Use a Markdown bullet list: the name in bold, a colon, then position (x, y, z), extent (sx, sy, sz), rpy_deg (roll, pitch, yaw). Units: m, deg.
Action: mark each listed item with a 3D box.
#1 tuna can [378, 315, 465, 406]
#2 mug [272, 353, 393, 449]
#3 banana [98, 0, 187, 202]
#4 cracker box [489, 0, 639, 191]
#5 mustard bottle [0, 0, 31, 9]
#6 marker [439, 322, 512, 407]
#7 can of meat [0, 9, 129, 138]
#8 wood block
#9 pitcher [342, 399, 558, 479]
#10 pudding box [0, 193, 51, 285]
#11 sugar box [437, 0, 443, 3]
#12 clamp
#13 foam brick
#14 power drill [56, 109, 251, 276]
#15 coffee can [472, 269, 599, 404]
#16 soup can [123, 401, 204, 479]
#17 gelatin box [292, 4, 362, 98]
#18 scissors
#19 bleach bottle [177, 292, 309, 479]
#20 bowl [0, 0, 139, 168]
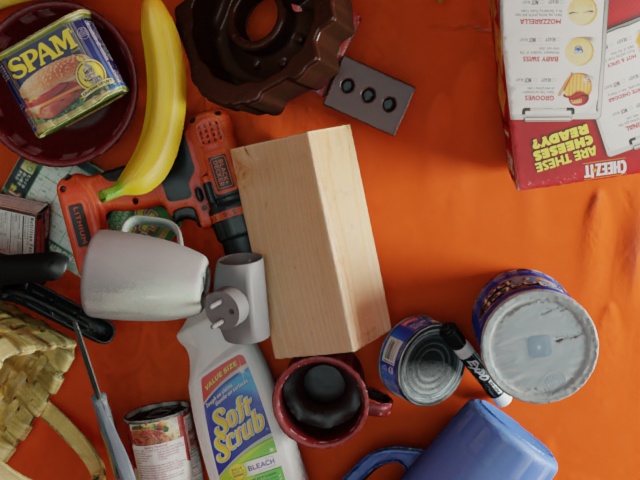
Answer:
- **tuna can**: position (0.101, 0.119, 1.048), extent (0.086, 0.034, 0.086), rpy_deg (-7, 104, -29)
- **mug**: position (0.015, 0.151, 1.055), extent (0.117, 0.081, 0.093), rpy_deg (9, 101, 3)
- **banana**: position (-0.155, -0.125, 1.001), extent (0.037, 0.069, 0.198), rpy_deg (8, 86, 34)
- **cracker box**: position (0.247, -0.166, 0.988), extent (0.164, 0.072, 0.214), rpy_deg (-8, 108, 6)
- **mustard bottle**: position (-0.267, -0.274, 1.034), extent (0.191, 0.096, 0.058), rpy_deg (-11, 140, 5)
- **marker**: position (0.152, 0.122, 1.046), extent (0.020, 0.020, 0.121), rpy_deg (-36, 121, 8)
- **can of meat**: position (-0.242, -0.155, 1.003), extent (0.102, 0.057, 0.084), rpy_deg (-27, 96, 7)
- **wood block**: position (-0.007, 0.001, 1.027), extent (0.091, 0.090, 0.206), rpy_deg (-9, 96, 30)
- **pitcher**: position (0.111, 0.272, 1.046), extent (0.149, 0.145, 0.243), rpy_deg (35, 95, -22)
- **pudding box**: position (-0.332, -0.002, 1.081), extent (0.113, 0.039, 0.090), rpy_deg (11, 112, 5)
- **sugar box**: position (0.167, -0.310, 1.011), extent (0.176, 0.048, 0.093), rpy_deg (-29, 94, 9)
- **clamp**: position (-0.303, 0.031, 1.013), extent (0.210, 0.164, 0.036), rpy_deg (18, 64, 8)
- **foam brick**: position (0.048, -0.140, 1.037), extent (0.078, 0.051, 0.053), rpy_deg (24, 97, 2)
- **power drill**: position (-0.152, -0.020, 1.054), extent (0.187, 0.057, 0.184), rpy_deg (-16, 86, -3)
- **coffee can**: position (0.198, 0.087, 1.004), extent (0.103, 0.140, 0.103), rpy_deg (1, 96, 5)
- **soup can**: position (-0.157, 0.222, 1.088), extent (0.068, 0.068, 0.102), rpy_deg (-9, 96, 6)
- **gelatin box**: position (-0.010, -0.195, 1.047), extent (0.073, 0.030, 0.089), rpy_deg (27, 98, 2)
- **scissors**: position (-0.208, 0.178, 1.045), extent (0.016, 0.096, 0.202), rpy_deg (-21, 135, -18)
- **bleach bottle**: position (-0.090, 0.170, 1.080), extent (0.102, 0.068, 0.251), rpy_deg (-20, 92, 6)
- **bowl**: position (-0.253, -0.154, 1.060), extent (0.162, 0.055, 0.162), rpy_deg (1, 96, 5)
